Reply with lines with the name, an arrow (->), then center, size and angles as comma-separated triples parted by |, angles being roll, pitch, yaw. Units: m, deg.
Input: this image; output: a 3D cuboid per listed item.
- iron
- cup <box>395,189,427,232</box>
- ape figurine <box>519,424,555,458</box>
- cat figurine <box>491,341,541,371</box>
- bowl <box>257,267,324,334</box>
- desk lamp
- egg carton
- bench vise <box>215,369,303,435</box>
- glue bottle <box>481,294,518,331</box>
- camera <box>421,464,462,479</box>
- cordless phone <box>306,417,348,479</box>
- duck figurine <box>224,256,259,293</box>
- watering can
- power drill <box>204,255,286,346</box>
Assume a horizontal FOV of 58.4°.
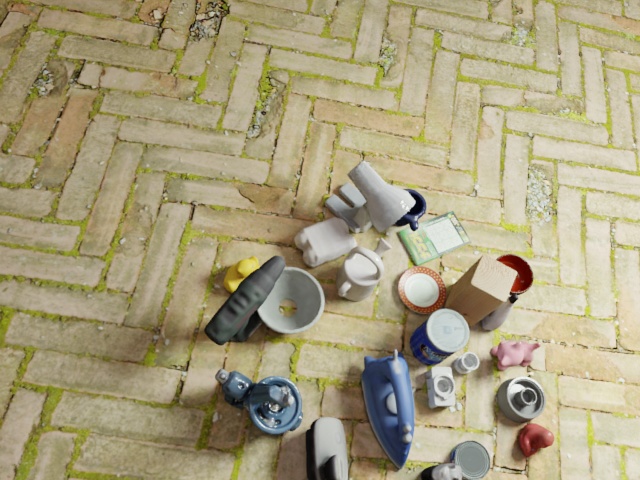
iron -> 0.174, 0.376, 1.289 | 0.119, 0.141, 0.258 | -5, 67, -11
cup -> 0.231, -0.065, 1.525 | 0.092, 0.095, 0.117 | -8, 67, -13
ape figurine -> 0.511, 0.464, 1.332 | 0.078, 0.092, 0.076 | 9, 65, -5
cat figurine -> 0.479, 0.275, 1.399 | 0.128, 0.117, 0.067 | -11, 68, -14
bowl -> -0.075, 0.155, 1.385 | 0.167, 0.074, 0.167 | 4, 65, -8
desk lamp -> 0.124, -0.098, 1.457 | 0.203, 0.213, 0.118 | 42, 66, 11
egg carton -> 0.014, 0.005, 1.471 | 0.150, 0.069, 0.107 | -22, 71, -18
bench vise -> -0.129, 0.340, 1.212 | 0.207, 0.219, 0.121 | 11, 64, -4
glue bottle -> 0.447, 0.166, 1.413 | 0.037, 0.173, 0.078 | 6, 65, -6
camera -> 0.247, 0.564, 1.238 | 0.137, 0.101, 0.143 | -2, 66, -10
cordless phone -> 0.025, 0.446, 1.208 | 0.094, 0.185, 0.147 | -3, 66, -10
duck figurine -> -0.188, 0.080, 1.394 | 0.077, 0.086, 0.105 | 44, 66, 11
watering can -> 0.106, 0.065, 1.390 | 0.101, 0.194, 0.173 | 21, 64, 1
power drill -> -0.166, 0.150, 1.298 | 0.075, 0.208, 0.230 | 37, 65, 9
